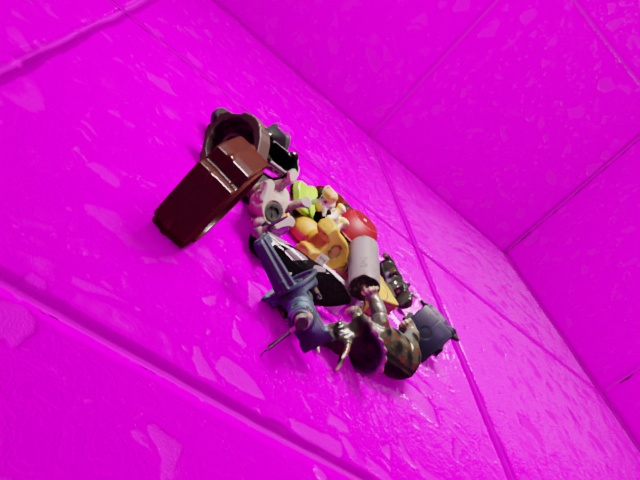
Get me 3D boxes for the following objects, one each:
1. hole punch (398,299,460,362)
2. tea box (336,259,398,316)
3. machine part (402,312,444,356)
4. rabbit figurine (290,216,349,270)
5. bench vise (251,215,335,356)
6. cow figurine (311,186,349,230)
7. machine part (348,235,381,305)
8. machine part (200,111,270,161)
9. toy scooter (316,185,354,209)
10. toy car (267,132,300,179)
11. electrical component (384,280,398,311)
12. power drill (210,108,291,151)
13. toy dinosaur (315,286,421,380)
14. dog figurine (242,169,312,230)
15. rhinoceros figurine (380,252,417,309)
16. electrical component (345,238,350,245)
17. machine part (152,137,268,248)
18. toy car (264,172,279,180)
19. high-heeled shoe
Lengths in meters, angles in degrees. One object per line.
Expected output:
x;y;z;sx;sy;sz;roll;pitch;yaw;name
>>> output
0.271;0.239;1.388;0.142;0.115;0.092;49;28;15;hole punch
0.118;0.116;1.390;0.098;0.068;0.170;22;30;-48;tea box
0.286;0.256;1.483;0.139;0.039;0.084;47;15;11;machine part
-0.003;-0.004;1.340;0.162;0.122;0.173;27;7;-47;rabbit figurine
-0.064;0.085;0.996;0.240;0.129;0.223;62;11;-5;bench vise
0.014;-0.070;1.407;0.068;0.098;0.167;49;-10;32;cow figurine
0.105;0.065;1.289;0.079;0.079;0.243;38;28;-18;machine part
-0.200;-0.217;1.272;0.179;0.179;0.056;53;14;23;machine part
0.022;-0.115;1.647;0.135;0.075;0.183;25;-11;40;toy scooter
-0.114;-0.211;1.374;0.201;0.056;0.073;31;61;-55;toy car
0.173;0.153;1.464;0.078;0.045;0.102;-1;38;-24;electrical component
-0.185;-0.270;1.439;0.207;0.086;0.232;-4;38;-36;power drill
0.148;0.235;1.158;0.404;0.131;0.192;34;34;-38;toy dinosaur
-0.141;-0.084;1.250;0.172;0.191;0.121;-31;110;-39;dog figurine
0.213;0.122;1.569;0.112;0.073;0.190;43;15;-38;rhinoceros figurine
0.083;0.026;1.516;0.134;0.058;0.115;35;20;-25;electrical component
-0.197;-0.088;0.989;0.087;0.201;0.201;46;19;-4;machine part
-0.172;-0.168;1.413;0.202;0.053;0.089;32;13;-21;toy car
-0.047;0.060;1.172;0.248;0.086;0.145;33;10;-27;high-heeled shoe
